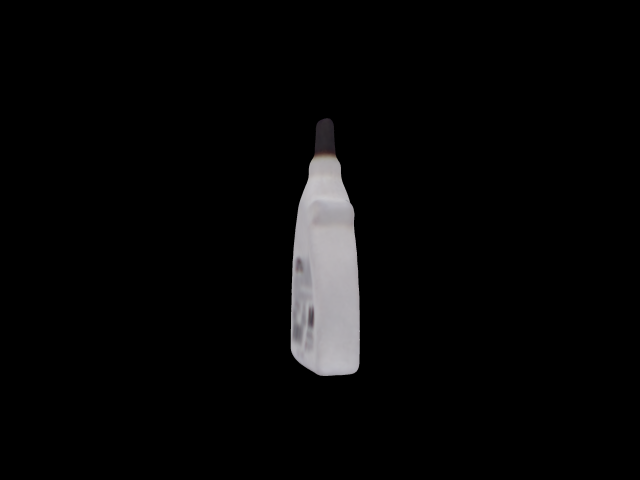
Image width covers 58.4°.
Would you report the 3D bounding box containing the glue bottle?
[{"bbox_3d":[0.004,0.001,0.400,0.037,0.173,0.078,0,0,-17],"label":"glue bottle"}]
